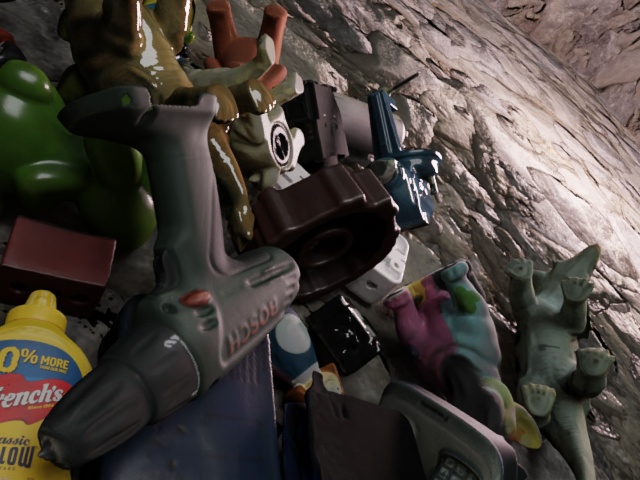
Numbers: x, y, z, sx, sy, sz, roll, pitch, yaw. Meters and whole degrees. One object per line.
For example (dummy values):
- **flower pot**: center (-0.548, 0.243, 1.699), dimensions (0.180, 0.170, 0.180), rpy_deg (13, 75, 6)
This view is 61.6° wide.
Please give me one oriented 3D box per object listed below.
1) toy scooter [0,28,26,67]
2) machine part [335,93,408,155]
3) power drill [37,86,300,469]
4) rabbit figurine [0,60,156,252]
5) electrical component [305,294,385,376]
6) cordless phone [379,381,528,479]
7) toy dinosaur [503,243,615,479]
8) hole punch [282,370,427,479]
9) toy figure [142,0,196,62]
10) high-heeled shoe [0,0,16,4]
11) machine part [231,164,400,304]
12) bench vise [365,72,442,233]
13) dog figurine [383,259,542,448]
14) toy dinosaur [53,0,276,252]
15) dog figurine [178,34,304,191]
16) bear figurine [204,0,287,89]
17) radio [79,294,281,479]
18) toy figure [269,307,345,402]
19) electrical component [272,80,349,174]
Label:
- **toy scooter**: center (-0.369, -0.166, 0.472), dimensions (0.135, 0.075, 0.184), rpy_deg (39, 42, -4)
- **machine part**: center (0.052, -0.187, 0.869), dimensions (0.243, 0.079, 0.079), rpy_deg (9, 48, -37)
- **power drill**: center (-0.105, 0.005, 0.365), dimensions (0.232, 0.086, 0.207), rpy_deg (-21, 93, -56)
- **rabbit figurine**: center (-0.208, -0.067, 0.469), dimensions (0.170, 0.159, 0.121), rpy_deg (38, 26, -24)
- **electrical component**: center (0.031, 0.101, 0.580), dimensions (0.075, 0.048, 0.119), rpy_deg (53, 1, 10)
- **cordless phone**: center (0.075, 0.230, 0.466), dimensions (0.184, 0.147, 0.088), rpy_deg (-50, 124, -14)
- **toy dinosaur**: center (0.309, 0.165, 0.711), dimensions (0.192, 0.131, 0.405), rpy_deg (61, 36, -46)
- **hole punch**: center (0.014, 0.191, 0.428), dimensions (0.115, 0.092, 0.142), rpy_deg (28, 35, -27)
- **toy figure**: center (-0.208, -0.287, 0.722), dimensions (0.082, 0.089, 0.180), rpy_deg (30, 36, -26)
- **high-heeled shoe**: center (-0.431, -0.256, 0.502), dimensions (0.248, 0.086, 0.145), rpy_deg (12, 49, -28)
- **machine part**: center (-0.001, -0.002, 0.556), dimensions (0.179, 0.179, 0.056), rpy_deg (2, 49, -41)
- **bench vise**: center (0.103, -0.120, 0.777), dimensions (0.223, 0.129, 0.240), rpy_deg (12, 64, -54)
- **dog figurine**: center (0.166, 0.140, 0.620), dimensions (0.219, 0.108, 0.191), rpy_deg (67, 15, 7)
- **toy dinosaur**: center (-0.192, -0.182, 0.536), dimensions (0.105, 0.198, 0.471), rpy_deg (-13, 69, -54)
- **dog figurine**: center (-0.126, -0.130, 0.617), dimensions (0.121, 0.191, 0.172), rpy_deg (50, 40, -54)
- **bear figurine**: center (-0.110, -0.231, 0.732), dimensions (0.120, 0.131, 0.196), rpy_deg (5, 39, -1)
- **radio**: center (-0.102, 0.155, 0.395), dimensions (0.131, 0.073, 0.230), rpy_deg (17, 42, -28)
- **toy figure**: center (-0.021, 0.124, 0.513), dimensions (0.064, 0.057, 0.154), rpy_deg (-34, 79, -17)
- **electrical component**: center (-0.008, -0.147, 0.739), dimensions (0.115, 0.058, 0.134), rpy_deg (-29, 109, -64)
